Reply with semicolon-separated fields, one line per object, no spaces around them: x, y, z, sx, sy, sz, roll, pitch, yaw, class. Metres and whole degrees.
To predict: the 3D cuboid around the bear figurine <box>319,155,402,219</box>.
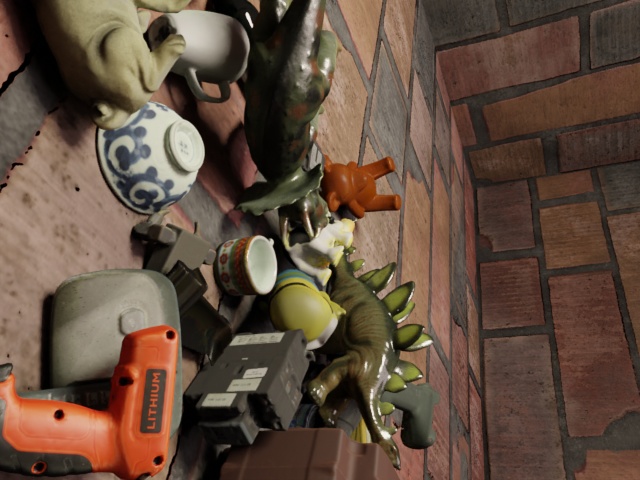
0.075;-0.110;1.046;0.195;0.132;0.120;13;66;-72;bear figurine

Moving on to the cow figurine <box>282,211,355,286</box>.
-0.002;-0.001;0.846;0.068;0.098;0.167;-64;175;24;cow figurine

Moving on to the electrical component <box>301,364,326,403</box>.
-0.010;0.235;0.856;0.094;0.021;0.063;-20;101;-68;electrical component

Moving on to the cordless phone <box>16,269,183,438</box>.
-0.200;0.095;0.406;0.184;0.089;0.146;4;78;-47;cordless phone

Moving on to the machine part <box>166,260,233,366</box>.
-0.136;0.081;0.569;0.084;0.039;0.138;-52;145;-19;machine part

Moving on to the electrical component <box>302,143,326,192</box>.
-0.025;-0.144;0.921;0.074;0.048;0.119;55;37;-48;electrical component

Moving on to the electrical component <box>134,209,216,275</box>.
-0.153;0.012;0.576;0.102;0.045;0.078;25;88;-60;electrical component

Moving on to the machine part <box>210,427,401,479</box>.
-0.009;0.298;0.608;0.087;0.201;0.201;-75;148;-47;machine part

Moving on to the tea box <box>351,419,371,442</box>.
0.060;0.313;0.934;0.098;0.068;0.169;30;54;-62;tea box

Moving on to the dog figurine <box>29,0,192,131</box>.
-0.220;-0.205;0.447;0.190;0.121;0.172;28;52;-46;dog figurine

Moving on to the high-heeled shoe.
-0.093;-0.262;0.819;0.145;0.086;0.248;49;-6;13;high-heeled shoe

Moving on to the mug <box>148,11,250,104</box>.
-0.146;-0.217;0.634;0.107;0.081;0.109;-12;98;-56;mug

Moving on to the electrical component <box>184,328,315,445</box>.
-0.080;0.163;0.599;0.058;0.115;0.134;67;31;-24;electrical component

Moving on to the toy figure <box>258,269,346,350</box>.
-0.035;0.086;0.717;0.089;0.082;0.180;32;6;-19;toy figure

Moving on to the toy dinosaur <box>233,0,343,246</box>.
-0.041;-0.160;0.648;0.404;0.131;0.192;95;-2;-51;toy dinosaur

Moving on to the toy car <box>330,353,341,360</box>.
0.081;0.177;0.990;0.161;0.103;0.109;45;43;-52;toy car

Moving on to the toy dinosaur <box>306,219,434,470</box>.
0.056;0.123;0.823;0.472;0.199;0.104;-109;-179;-48;toy dinosaur

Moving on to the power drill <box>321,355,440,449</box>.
0.096;0.267;0.867;0.207;0.086;0.232;32;55;-22;power drill
